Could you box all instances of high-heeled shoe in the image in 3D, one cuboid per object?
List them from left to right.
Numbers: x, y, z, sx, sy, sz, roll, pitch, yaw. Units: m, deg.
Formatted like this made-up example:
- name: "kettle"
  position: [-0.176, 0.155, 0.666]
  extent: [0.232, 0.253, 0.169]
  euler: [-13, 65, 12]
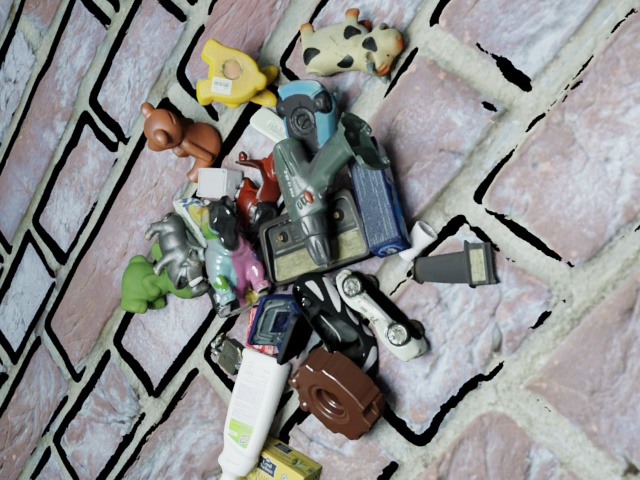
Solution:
- name: "high-heeled shoe"
  position: [0.025, 0.175, 0.945]
  extent: [0.086, 0.145, 0.248]
  euler: [-23, 76, 32]

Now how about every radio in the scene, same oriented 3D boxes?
- name: "radio"
  position: [-0.002, -0.003, 1.004]
  extent: [0.230, 0.073, 0.131]
  euler: [-21, 80, 30]

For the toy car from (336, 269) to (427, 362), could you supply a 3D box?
- name: "toy car"
  position: [0.105, 0.125, 0.934]
  extent: [0.202, 0.073, 0.056]
  euler: [46, 112, 24]

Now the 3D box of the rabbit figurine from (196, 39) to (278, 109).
- name: "rabbit figurine"
  position: [-0.164, -0.319, 1.076]
  extent: [0.162, 0.173, 0.121]
  euler: [-1, 91, -11]

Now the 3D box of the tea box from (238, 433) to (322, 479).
- name: "tea box"
  position: [-0.090, 0.460, 1.065]
  extent: [0.170, 0.068, 0.098]
  euler: [17, 99, 33]

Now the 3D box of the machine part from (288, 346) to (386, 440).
- name: "machine part"
  position: [0.028, 0.273, 0.946]
  extent: [0.180, 0.056, 0.179]
  euler: [25, 136, 27]

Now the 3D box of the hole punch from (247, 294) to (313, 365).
- name: "hole punch"
  position: [-0.067, 0.161, 1.020]
  extent: [0.092, 0.115, 0.142]
  euler: [23, 104, 24]

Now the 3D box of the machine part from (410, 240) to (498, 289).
- name: "machine part"
  position: [0.217, 0.044, 0.885]
  extent: [0.139, 0.039, 0.084]
  euler: [-10, 93, 31]

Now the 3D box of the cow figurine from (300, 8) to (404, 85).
- name: "cow figurine"
  position: [0.056, -0.337, 0.961]
  extent: [0.195, 0.085, 0.127]
  euler: [-2, 83, 31]

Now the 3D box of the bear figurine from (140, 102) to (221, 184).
- name: "bear figurine"
  position: [-0.304, -0.203, 1.129]
  extent: [0.132, 0.196, 0.120]
  euler: [-43, 71, 27]

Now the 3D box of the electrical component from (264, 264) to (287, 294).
- name: "electrical component"
  position: [-0.109, 0.086, 1.105]
  extent: [0.094, 0.021, 0.063]
  euler: [37, 109, 26]

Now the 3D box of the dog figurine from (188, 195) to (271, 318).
- name: "dog figurine"
  position: [-0.183, 0.025, 1.047]
  extent: [0.219, 0.108, 0.191]
  euler: [67, 159, 16]

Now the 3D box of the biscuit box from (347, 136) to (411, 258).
- name: "biscuit box"
  position: [0.098, -0.073, 0.919]
  extent: [0.063, 0.059, 0.203]
  euler: [-21, 65, 23]

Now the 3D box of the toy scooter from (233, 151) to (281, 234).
- name: "toy scooter"
  position: [-0.132, -0.111, 1.090]
  extent: [0.135, 0.075, 0.183]
  euler: [31, 103, 29]

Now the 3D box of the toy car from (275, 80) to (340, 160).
- name: "toy car"
  position: [-0.006, -0.219, 0.988]
  extent: [0.109, 0.103, 0.161]
  euler: [2, 116, 34]

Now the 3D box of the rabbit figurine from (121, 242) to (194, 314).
- name: "rabbit figurine"
  position: [-0.350, 0.089, 1.229]
  extent: [0.170, 0.121, 0.159]
  euler: [-3, 81, 15]

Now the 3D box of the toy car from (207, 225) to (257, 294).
- name: "toy car"
  position: [-0.193, 0.050, 1.143]
  extent: [0.089, 0.053, 0.202]
  euler: [18, 98, 29]

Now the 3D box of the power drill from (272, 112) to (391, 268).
- name: "power drill"
  position: [0.019, -0.094, 0.896]
  extent: [0.207, 0.086, 0.232]
  euler: [-39, 70, 44]

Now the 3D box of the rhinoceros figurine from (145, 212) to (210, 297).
- name: "rhinoceros figurine"
  position: [-0.292, 0.035, 1.137]
  extent: [0.112, 0.073, 0.190]
  euler: [-28, 76, 8]

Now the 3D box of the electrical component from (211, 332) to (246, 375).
- name: "electrical component"
  position: [-0.192, 0.243, 1.145]
  extent: [0.102, 0.045, 0.078]
  euler: [40, 109, 27]
